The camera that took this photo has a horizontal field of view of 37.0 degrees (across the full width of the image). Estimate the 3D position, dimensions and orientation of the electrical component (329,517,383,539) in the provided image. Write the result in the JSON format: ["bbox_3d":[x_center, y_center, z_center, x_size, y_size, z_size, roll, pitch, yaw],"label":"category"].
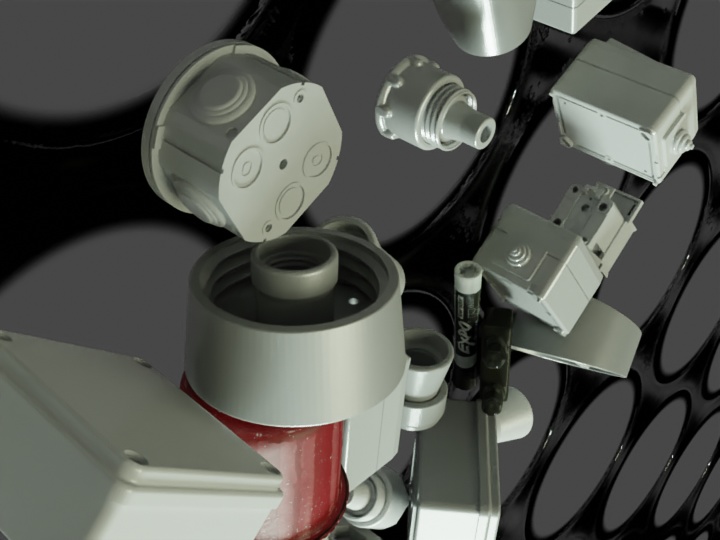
[{"bbox_3d":[-0.014,0.226,0.765,0.066,0.047,0.076,-39,143,-31],"label":"electrical component"}]

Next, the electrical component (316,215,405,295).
[{"bbox_3d":[0.000,0.000,0.602,0.044,0.044,0.065,-58,154,-3],"label":"electrical component"}]

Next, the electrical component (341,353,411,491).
[{"bbox_3d":[-0.012,0.081,0.632,0.061,0.062,0.096,-31,139,-39],"label":"electrical component"}]

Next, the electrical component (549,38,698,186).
[{"bbox_3d":[0.187,-0.107,0.726,0.061,0.096,0.061,-51,148,-14],"label":"electrical component"}]

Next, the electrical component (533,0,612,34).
[{"bbox_3d":[0.127,-0.193,0.616,0.083,0.047,0.075,-43,145,-26],"label":"electrical component"}]

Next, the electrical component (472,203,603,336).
[{"bbox_3d":[0.127,-0.005,0.759,0.061,0.062,0.096,-57,149,-5],"label":"electrical component"}]

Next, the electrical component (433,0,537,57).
[{"bbox_3d":[0.075,-0.166,0.565,0.079,0.044,0.077,-48,147,-18],"label":"electrical component"}]

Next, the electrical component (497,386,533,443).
[{"bbox_3d":[0.100,0.122,0.849,0.065,0.044,0.044,-17,129,-43],"label":"electrical component"}]

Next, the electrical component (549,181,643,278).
[{"bbox_3d":[0.177,-0.032,0.830,0.081,0.042,0.064,-58,146,-4],"label":"electrical component"}]

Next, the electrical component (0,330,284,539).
[{"bbox_3d":[-0.106,0.080,0.450,0.056,0.109,0.109,-60,149,4],"label":"electrical component"}]

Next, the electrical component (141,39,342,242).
[{"bbox_3d":[-0.051,-0.056,0.470,0.080,0.051,0.080,-35,141,-34],"label":"electrical component"}]

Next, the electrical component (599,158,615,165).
[{"bbox_3d":[0.189,-0.095,0.801,0.061,0.035,0.035,-7,121,-51],"label":"electrical component"}]

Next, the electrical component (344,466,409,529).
[{"bbox_3d":[0.003,0.154,0.733,0.043,0.043,0.062,-61,148,2],"label":"electrical component"}]

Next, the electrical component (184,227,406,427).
[{"bbox_3d":[-0.031,0.017,0.511,0.108,0.108,0.060,-29,131,-41],"label":"electrical component"}]

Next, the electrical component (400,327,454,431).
[{"bbox_3d":[0.037,0.072,0.711,0.045,0.045,0.055,-31,139,-39],"label":"electrical component"}]

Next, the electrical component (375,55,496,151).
[{"bbox_3d":[0.042,-0.083,0.571,0.048,0.062,0.048,-35,141,-35],"label":"electrical component"}]

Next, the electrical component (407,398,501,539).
[{"bbox_3d":[0.065,0.165,0.771,0.108,0.056,0.108,-84,178,-53],"label":"electrical component"}]

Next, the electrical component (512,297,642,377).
[{"bbox_3d":[0.164,0.053,0.831,0.064,0.099,0.099,-62,150,-9],"label":"electrical component"}]
